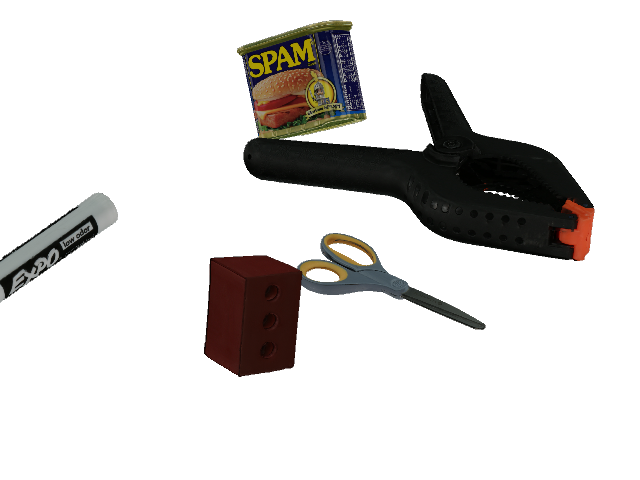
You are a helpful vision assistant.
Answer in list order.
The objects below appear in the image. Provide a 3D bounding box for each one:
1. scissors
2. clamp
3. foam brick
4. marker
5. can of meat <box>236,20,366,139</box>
[{"bbox_3d":[0.055,0.050,1.032,0.096,0.016,0.202,-25,42,-28],"label":"scissors"},{"bbox_3d":[0.065,-0.039,0.628,0.164,0.036,0.210,-21,37,-26],"label":"clamp"},{"bbox_3d":[-0.051,0.055,0.801,0.052,0.078,0.051,-5,16,-36],"label":"foam brick"},{"bbox_3d":[-0.150,0.013,0.534,0.020,0.020,0.120,0,31,43],"label":"marker"},{"bbox_3d":[-0.015,-0.134,0.916,0.102,0.084,0.057,-10,3,34],"label":"can of meat"}]
